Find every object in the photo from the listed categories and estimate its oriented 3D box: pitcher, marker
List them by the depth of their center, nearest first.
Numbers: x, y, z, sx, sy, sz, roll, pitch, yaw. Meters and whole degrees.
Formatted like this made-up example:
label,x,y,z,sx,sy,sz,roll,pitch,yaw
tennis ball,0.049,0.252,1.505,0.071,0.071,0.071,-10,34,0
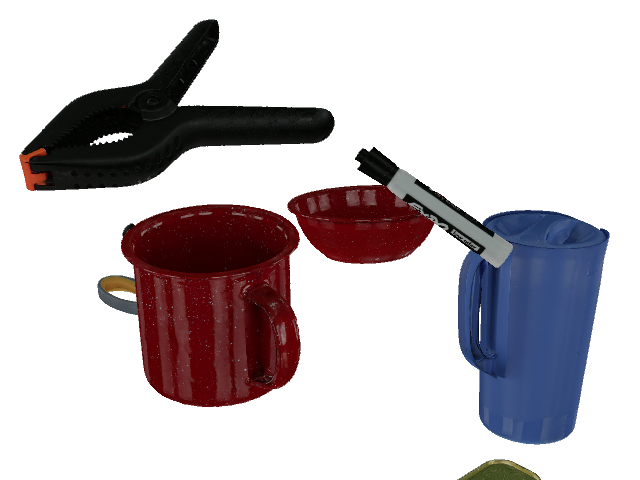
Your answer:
label,x,y,z,sx,sy,sz,roll,pitch,yaw
marker,0.075,-0.024,0.716,0.121,0.020,0.020,36,0,0
pitcher,0.227,0.096,1.166,0.149,0.243,0.145,5,19,11

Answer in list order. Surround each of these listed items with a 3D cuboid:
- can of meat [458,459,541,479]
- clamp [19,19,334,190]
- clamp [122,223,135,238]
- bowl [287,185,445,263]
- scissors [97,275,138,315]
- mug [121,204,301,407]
label,x,y,z,sx,sy,sz,roll,pitch,yaw
can of meat,0.137,0.245,0.888,0.101,0.084,0.058,-21,28,-36
clamp,-0.106,-0.082,0.750,0.209,0.036,0.165,-32,51,-30
clamp,-0.148,0.027,1.152,0.120,0.039,0.171,-13,38,-7
bowl,0.048,-0.014,1.086,0.162,0.055,0.162,-3,14,0
scissors,-0.093,0.056,0.900,0.202,0.016,0.096,14,26,22
mug,-0.049,0.039,0.564,0.093,0.081,0.117,-20,30,-36
